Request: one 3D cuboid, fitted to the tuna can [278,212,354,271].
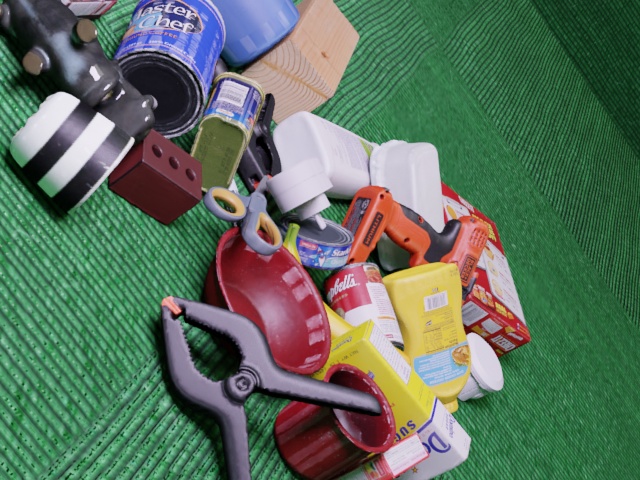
[{"bbox_3d":[-0.008,0.001,1.176,0.086,0.034,0.086,15,19,-5],"label":"tuna can"}]

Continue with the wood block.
[{"bbox_3d":[-0.022,-0.241,1.397,0.090,0.090,0.206,50,28,-17],"label":"wood block"}]

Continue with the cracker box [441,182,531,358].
[{"bbox_3d":[0.202,0.040,1.492,0.164,0.072,0.214,33,35,-42],"label":"cracker box"}]

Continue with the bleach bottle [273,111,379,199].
[{"bbox_3d":[0.040,-0.091,1.372,0.250,0.068,0.102,13,53,-57],"label":"bleach bottle"}]

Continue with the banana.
[{"bbox_3d":[0.009,0.078,1.122,0.198,0.070,0.037,49,24,2],"label":"banana"}]

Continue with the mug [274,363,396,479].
[{"bbox_3d":[0.011,0.168,1.015,0.093,0.082,0.117,35,34,-25],"label":"mug"}]

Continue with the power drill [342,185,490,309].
[{"bbox_3d":[0.105,0.030,1.295,0.187,0.057,0.184,27,82,-28],"label":"power drill"}]

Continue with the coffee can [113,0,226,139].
[{"bbox_3d":[-0.157,-0.184,1.095,0.102,0.103,0.140,43,30,-26],"label":"coffee can"}]

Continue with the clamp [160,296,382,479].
[{"bbox_3d":[-0.072,0.138,0.921,0.210,0.036,0.164,41,69,3],"label":"clamp"}]

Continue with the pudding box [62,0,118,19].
[{"bbox_3d":[-0.268,-0.277,1.080,0.113,0.039,0.089,58,26,1],"label":"pudding box"}]

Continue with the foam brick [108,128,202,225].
[{"bbox_3d":[-0.157,-0.061,1.022,0.078,0.051,0.053,35,35,-37],"label":"foam brick"}]

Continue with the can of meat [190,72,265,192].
[{"bbox_3d":[-0.101,-0.110,1.113,0.057,0.102,0.084,20,39,-6],"label":"can of meat"}]

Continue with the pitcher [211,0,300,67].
[{"bbox_3d":[-0.136,-0.334,1.283,0.242,0.145,0.149,53,39,-17],"label":"pitcher"}]

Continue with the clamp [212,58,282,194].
[{"bbox_3d":[-0.086,-0.130,1.228,0.120,0.039,0.171,30,38,-42],"label":"clamp"}]

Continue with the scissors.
[{"bbox_3d":[-0.079,-0.045,1.083,0.096,0.016,0.202,32,18,-23],"label":"scissors"}]

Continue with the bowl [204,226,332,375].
[{"bbox_3d":[-0.061,0.068,1.038,0.162,0.055,0.162,40,32,-31],"label":"bowl"}]

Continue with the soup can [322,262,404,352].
[{"bbox_3d":[0.048,0.086,1.189,0.068,0.069,0.102,20,46,-50],"label":"soup can"}]

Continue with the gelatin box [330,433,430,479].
[{"bbox_3d":[0.057,0.224,1.048,0.089,0.073,0.030,-10,69,-61],"label":"gelatin box"}]

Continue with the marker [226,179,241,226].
[{"bbox_3d":[-0.080,-0.010,1.131,0.020,0.020,0.121,8,54,-56],"label":"marker"}]

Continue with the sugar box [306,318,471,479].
[{"bbox_3d":[0.067,0.174,1.098,0.176,0.093,0.048,51,29,-12],"label":"sugar box"}]

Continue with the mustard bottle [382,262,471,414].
[{"bbox_3d":[0.130,0.128,1.247,0.096,0.058,0.191,-15,99,-30],"label":"mustard bottle"}]
